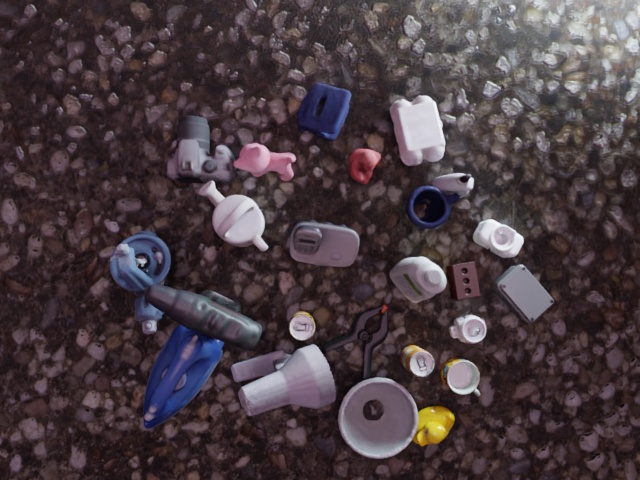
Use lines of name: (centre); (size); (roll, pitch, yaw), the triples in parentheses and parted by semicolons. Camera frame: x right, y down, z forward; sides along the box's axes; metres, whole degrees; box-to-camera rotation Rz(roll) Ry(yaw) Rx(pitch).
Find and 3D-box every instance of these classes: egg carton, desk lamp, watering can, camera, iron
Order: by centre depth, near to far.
desk lamp: (-0.077, 0.286, 1.143); (0.203, 0.213, 0.118); (-17, 87, -4)
iron: (-0.300, 0.288, 1.166); (0.118, 0.141, 0.258); (30, 85, -1)
watering can: (-0.175, -0.044, 1.167); (0.173, 0.194, 0.101); (24, 85, -1)
camera: (-0.255, -0.194, 1.219); (0.143, 0.100, 0.137); (0, 86, -3)
egg carton: (0.216, -0.241, 1.265); (0.107, 0.069, 0.150); (-13, 87, -4)

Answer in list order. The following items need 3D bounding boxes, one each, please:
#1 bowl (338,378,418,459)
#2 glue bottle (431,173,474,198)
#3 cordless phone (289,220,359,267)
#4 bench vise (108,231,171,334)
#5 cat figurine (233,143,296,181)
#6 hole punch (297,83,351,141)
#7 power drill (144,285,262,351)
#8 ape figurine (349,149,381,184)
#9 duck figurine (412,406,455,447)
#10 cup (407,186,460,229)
bowl: (0.120, 0.372, 1.218); (0.167, 0.074, 0.167); (0, 86, -3)
glue bottle: (0.289, -0.119, 1.209); (0.078, 0.173, 0.037); (7, 86, -2)
cordless phone: (0.011, 0.004, 1.180); (0.147, 0.185, 0.094); (5, 86, -3)
bench vise: (-0.345, 0.077, 1.137); (0.121, 0.219, 0.207); (-26, 88, -4)
cat figurine: (-0.116, -0.171, 1.217); (0.128, 0.117, 0.067); (4, 86, -3)
hole punch: (0.007, -0.280, 1.244); (0.101, 0.091, 0.109); (22, 85, -1)
power drill: (-0.224, 0.148, 1.145); (0.229, 0.208, 0.076); (24, 85, -1)
ape figurine: (0.099, -0.168, 1.242); (0.078, 0.092, 0.076); (-28, 88, -4)
duck figurine: (0.243, 0.402, 1.218); (0.104, 0.086, 0.077); (-30, 88, -4)
cup: (0.238, -0.071, 1.242); (0.118, 0.095, 0.092); (-22, 88, -4)
